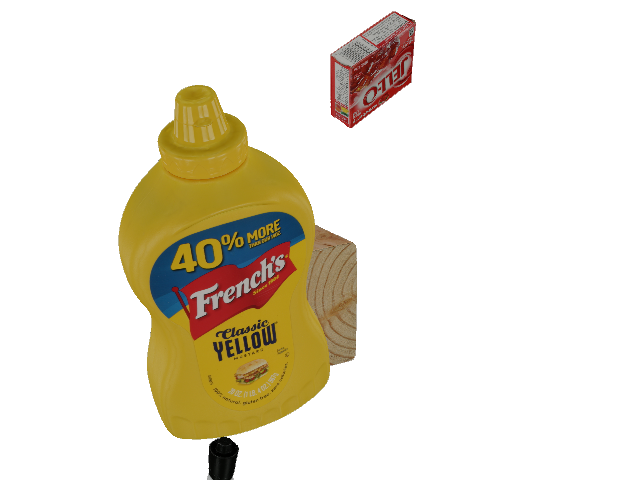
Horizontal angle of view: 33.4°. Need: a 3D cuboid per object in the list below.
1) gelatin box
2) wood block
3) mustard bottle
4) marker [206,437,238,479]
[{"bbox_3d":[0.048,-0.156,0.973,0.030,0.073,0.089,37,59,27],"label":"gelatin box"},{"bbox_3d":[-0.064,0.025,0.813,0.090,0.090,0.206,-11,20,-29],"label":"wood block"},{"bbox_3d":[-0.049,0.010,0.531,0.096,0.192,0.058,-16,38,-14],"label":"mustard bottle"},{"bbox_3d":[-0.068,0.177,0.698,0.020,0.121,0.020,7,31,-4],"label":"marker"}]
